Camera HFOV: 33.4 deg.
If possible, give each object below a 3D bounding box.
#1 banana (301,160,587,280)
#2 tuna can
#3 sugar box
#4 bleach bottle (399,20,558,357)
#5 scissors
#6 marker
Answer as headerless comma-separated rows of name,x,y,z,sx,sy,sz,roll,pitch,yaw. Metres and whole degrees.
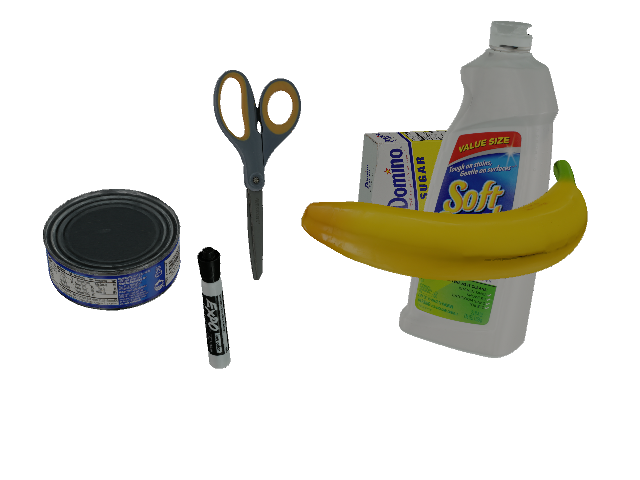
banana,0.085,-0.005,0.597,0.197,0.037,0.070,-9,38,-33
tuna can,-0.132,0.005,0.684,0.086,0.034,0.086,2,39,-2
sugar box,0.136,-0.084,1.283,0.176,0.093,0.048,-7,26,-21
bleach bottle,0.124,-0.042,0.821,0.103,0.251,0.067,15,20,31
scissors,-0.049,-0.071,1.041,0.096,0.202,0.016,-18,7,-19
marker,-0.090,0.057,0.906,0.020,0.121,0.020,-2,34,1
